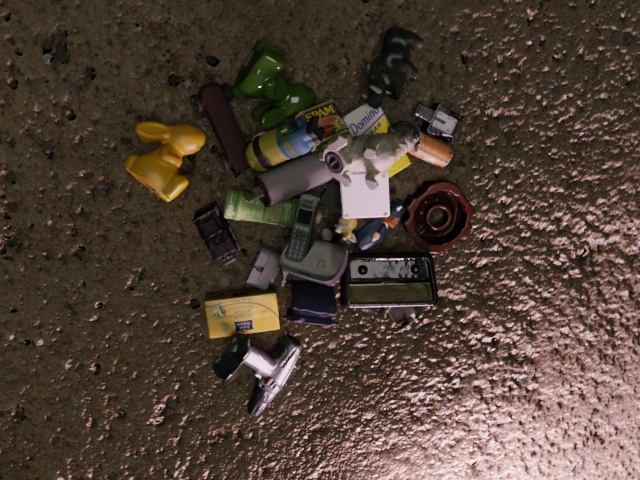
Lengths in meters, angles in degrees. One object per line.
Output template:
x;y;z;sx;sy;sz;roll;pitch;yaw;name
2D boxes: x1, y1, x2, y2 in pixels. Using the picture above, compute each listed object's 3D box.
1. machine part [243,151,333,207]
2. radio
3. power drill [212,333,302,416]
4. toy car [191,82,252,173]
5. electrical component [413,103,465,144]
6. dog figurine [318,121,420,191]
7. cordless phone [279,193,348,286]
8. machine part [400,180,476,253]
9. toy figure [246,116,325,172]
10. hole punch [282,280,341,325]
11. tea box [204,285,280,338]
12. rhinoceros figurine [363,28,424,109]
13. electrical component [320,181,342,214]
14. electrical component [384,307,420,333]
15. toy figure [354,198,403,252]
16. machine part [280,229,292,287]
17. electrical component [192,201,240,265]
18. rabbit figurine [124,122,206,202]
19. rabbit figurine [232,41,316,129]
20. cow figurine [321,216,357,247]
-0.058;-0.138;1.202;0.243;0.079;0.079;-26;107;-24;machine part
0.164;0.097;1.301;0.230;0.073;0.131;0;81;-9;radio
-0.157;0.319;1.295;0.207;0.086;0.232;35;92;-40;power drill
-0.211;-0.249;1.193;0.089;0.053;0.202;-30;109;-21;toy car
0.269;-0.280;1.256;0.119;0.048;0.074;19;100;-12;electrical component
0.111;-0.207;1.187;0.173;0.190;0.121;26;135;23;dog figurine
-0.002;-0.003;1.188;0.147;0.088;0.184;16;98;24;cordless phone
0.284;-0.059;1.310;0.179;0.056;0.179;-2;105;-8;machine part
-0.080;-0.205;1.146;0.180;0.089;0.082;-13;113;31;toy figure
-0.019;0.153;1.292;0.142;0.116;0.092;11;94;-11;hole punch
-0.186;0.170;1.292;0.170;0.068;0.098;-8;104;-7;tea box
0.156;-0.377;1.181;0.112;0.073;0.190;20;83;-13;rhinoceros figurine
0.026;-0.104;1.278;0.094;0.021;0.063;30;98;-15;electrical component
0.202;0.186;1.363;0.078;0.045;0.102;-30;106;1;electrical component
0.145;-0.037;1.292;0.154;0.064;0.057;-42;145;0;toy figure
-0.069;0.041;1.279;0.039;0.084;0.138;13;94;13;machine part
-0.232;-0.013;1.216;0.058;0.115;0.134;-27;104;1;electrical component
-0.331;-0.189;1.175;0.162;0.122;0.173;41;81;-6;rabbit figurine
-0.091;-0.318;1.164;0.170;0.121;0.159;27;103;-28;rabbit figurine
0.032;0.017;1.268;0.068;0.098;0.167;29;103;-14;cow figurine
